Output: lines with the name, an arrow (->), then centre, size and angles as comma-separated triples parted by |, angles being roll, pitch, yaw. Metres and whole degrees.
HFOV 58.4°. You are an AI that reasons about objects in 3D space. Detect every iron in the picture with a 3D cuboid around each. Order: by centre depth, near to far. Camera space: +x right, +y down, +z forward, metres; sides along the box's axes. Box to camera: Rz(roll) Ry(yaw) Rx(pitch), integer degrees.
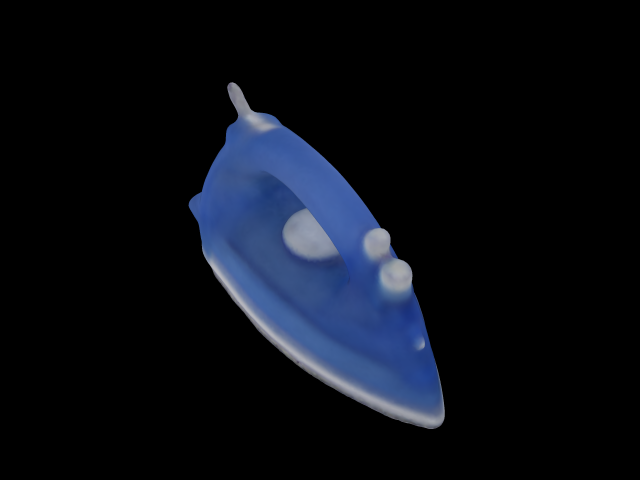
iron -> 0.004, 0.001, 0.400 | 0.119, 0.141, 0.257 | -29, 54, -24
